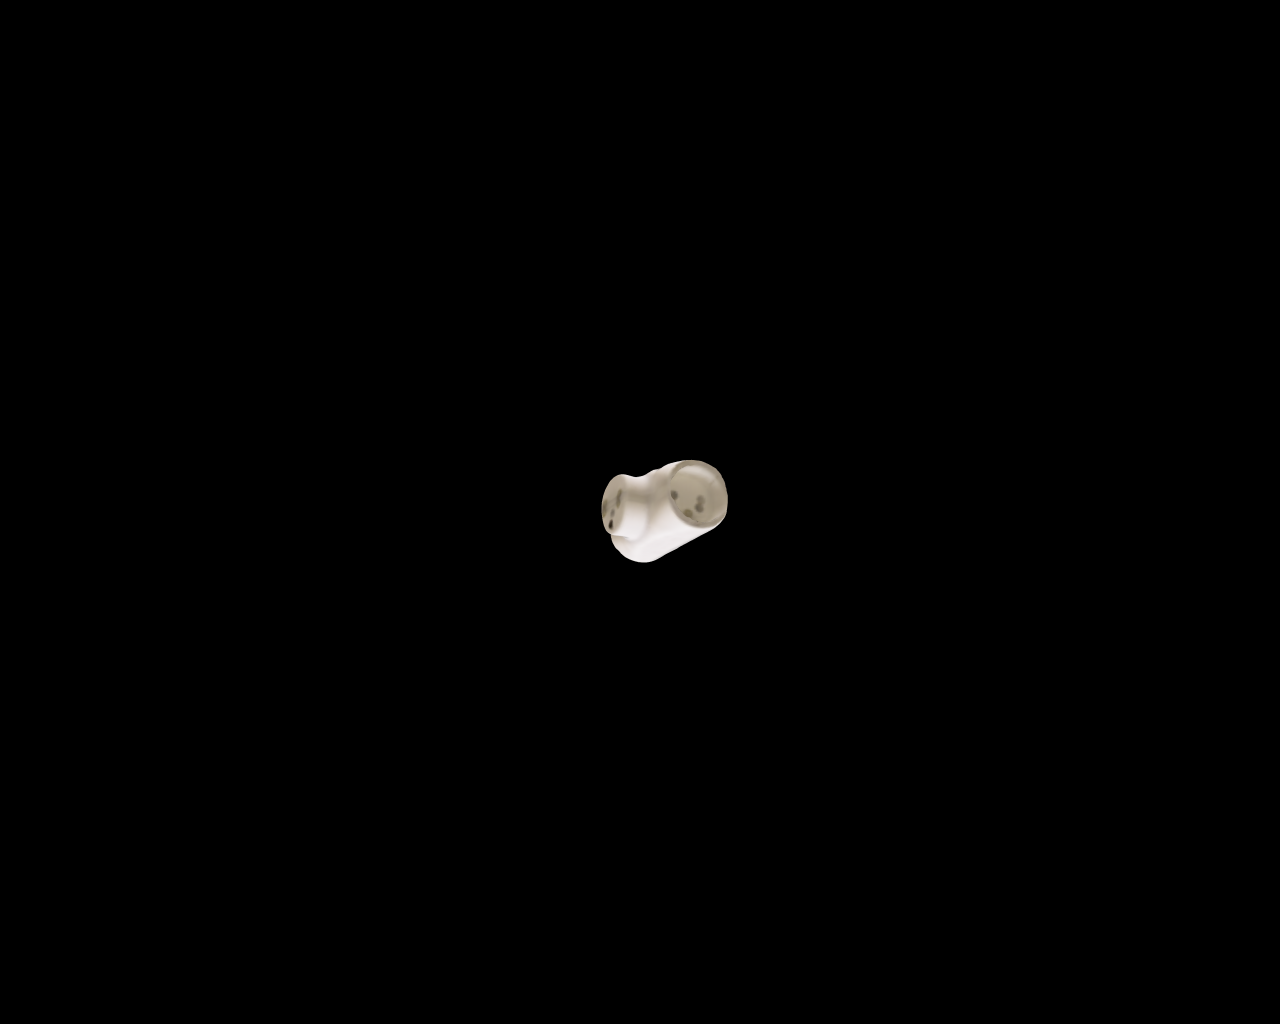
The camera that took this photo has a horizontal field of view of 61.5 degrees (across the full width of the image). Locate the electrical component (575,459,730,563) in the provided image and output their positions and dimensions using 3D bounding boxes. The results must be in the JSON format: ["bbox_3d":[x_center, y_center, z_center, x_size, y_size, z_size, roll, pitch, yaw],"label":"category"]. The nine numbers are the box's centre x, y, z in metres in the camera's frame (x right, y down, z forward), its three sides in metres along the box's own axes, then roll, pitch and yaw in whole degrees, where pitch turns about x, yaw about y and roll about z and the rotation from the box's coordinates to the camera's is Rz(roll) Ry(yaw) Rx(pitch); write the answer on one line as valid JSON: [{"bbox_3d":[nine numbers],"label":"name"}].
[{"bbox_3d":[0.001,-0.003,0.650,0.079,0.044,0.077,10,-22,-26],"label":"electrical component"}]
